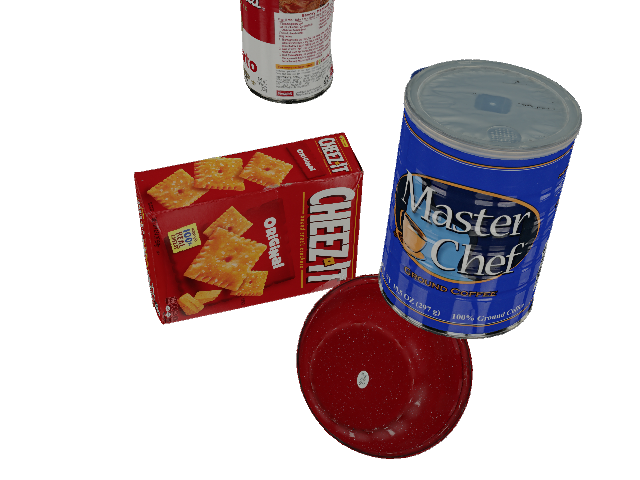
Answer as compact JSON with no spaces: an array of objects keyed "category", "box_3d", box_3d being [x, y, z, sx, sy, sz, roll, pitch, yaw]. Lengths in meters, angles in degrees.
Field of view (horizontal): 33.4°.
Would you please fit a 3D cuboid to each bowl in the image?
[{"category":"bowl","box_3d":[0.043,0.111,0.899,0.162,0.162,0.055,0,4,23]}]

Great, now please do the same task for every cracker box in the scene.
[{"category":"cracker box","box_3d":[-0.069,-0.008,1.068,0.213,0.164,0.072,-11,47,-13]}]

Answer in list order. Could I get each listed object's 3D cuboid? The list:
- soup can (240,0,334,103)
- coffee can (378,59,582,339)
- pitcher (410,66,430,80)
[{"category":"soup can","box_3d":[-0.022,-0.157,0.752,0.068,0.102,0.068,0,44,-1]},{"category":"coffee can","box_3d":[0.094,-0.025,0.656,0.103,0.140,0.103,3,37,-3]},{"category":"pitcher","box_3d":[0.136,-0.033,1.006,0.145,0.243,0.148,24,29,35]}]
